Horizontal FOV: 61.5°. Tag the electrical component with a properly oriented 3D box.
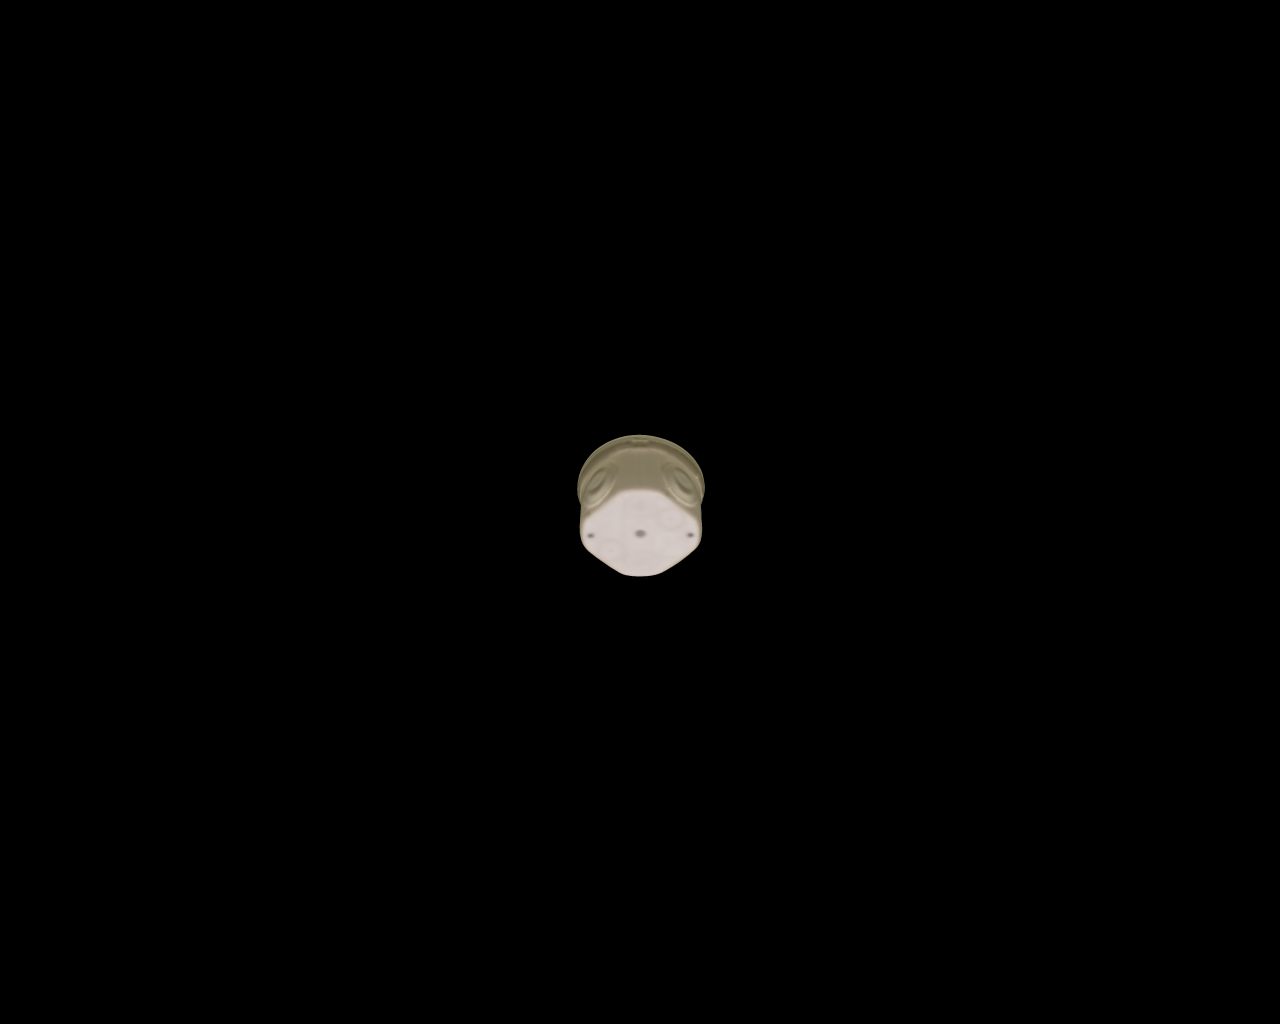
[{"bbox_3d":[0.001,-0.003,0.650,0.080,0.080,0.051,0,41,0],"label":"electrical component"}]
